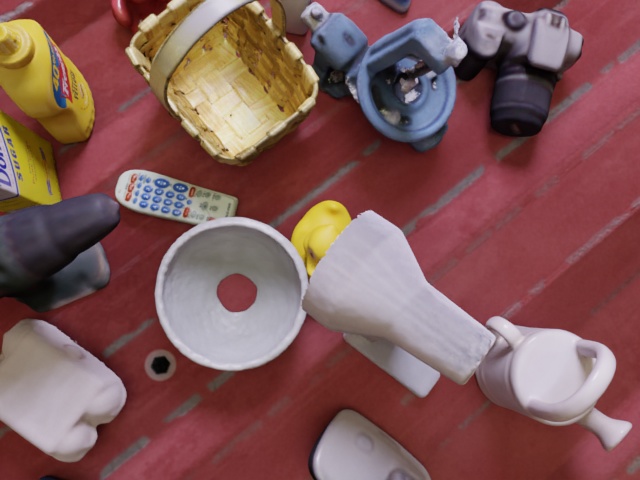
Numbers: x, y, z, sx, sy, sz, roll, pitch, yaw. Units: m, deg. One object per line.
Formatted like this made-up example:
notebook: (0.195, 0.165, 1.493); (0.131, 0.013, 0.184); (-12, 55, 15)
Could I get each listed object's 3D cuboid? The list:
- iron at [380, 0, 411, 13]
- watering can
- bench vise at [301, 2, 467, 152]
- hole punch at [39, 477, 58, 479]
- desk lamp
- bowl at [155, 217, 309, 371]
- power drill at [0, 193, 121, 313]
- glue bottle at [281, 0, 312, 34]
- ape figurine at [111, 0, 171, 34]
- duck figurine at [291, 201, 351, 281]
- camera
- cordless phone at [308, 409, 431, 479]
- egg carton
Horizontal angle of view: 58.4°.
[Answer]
iron: (0.067, -0.421, 0.684); (0.119, 0.141, 0.258); (-23, 86, -7)
watering can: (0.252, 0.148, 0.611); (0.173, 0.194, 0.101); (23, 82, -2)
bench vise: (0.065, -0.185, 0.618); (0.207, 0.219, 0.121); (21, 82, -2)
hole punch: (-0.277, 0.314, 0.595); (0.101, 0.091, 0.109); (20, 82, -3)
desk lamp: (0.082, 0.076, 0.594); (0.203, 0.213, 0.118); (37, 82, 0)
bowl: (-0.096, 0.061, 0.649); (0.167, 0.074, 0.167); (1, 84, -5)
power drill: (-0.286, 0.023, 0.568); (0.230, 0.208, 0.075); (-24, 86, -7)
glue bottle: (-0.023, -0.306, 0.647); (0.037, 0.173, 0.078); (8, 83, -4)
ape figurine: (-0.209, -0.290, 0.669); (0.078, 0.092, 0.076); (-8, 84, -6)
duck figurine: (0.006, 0.002, 0.659); (0.077, 0.086, 0.105); (16, 82, -3)
camera: (0.239, -0.206, 0.697); (0.143, 0.100, 0.137); (14, 82, -3)
cordless phone: (0.061, 0.258, 0.585); (0.147, 0.185, 0.094); (37, 82, 0)
egg carton: (-0.292, 0.161, 0.622); (0.150, 0.069, 0.107); (36, 82, 0)
